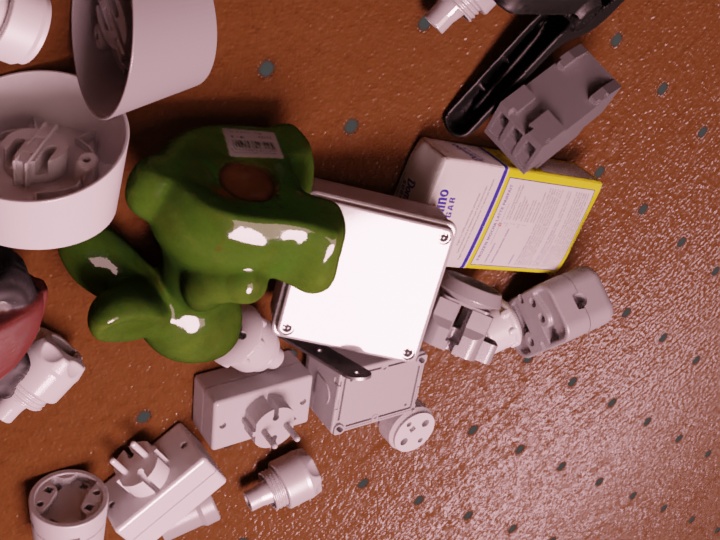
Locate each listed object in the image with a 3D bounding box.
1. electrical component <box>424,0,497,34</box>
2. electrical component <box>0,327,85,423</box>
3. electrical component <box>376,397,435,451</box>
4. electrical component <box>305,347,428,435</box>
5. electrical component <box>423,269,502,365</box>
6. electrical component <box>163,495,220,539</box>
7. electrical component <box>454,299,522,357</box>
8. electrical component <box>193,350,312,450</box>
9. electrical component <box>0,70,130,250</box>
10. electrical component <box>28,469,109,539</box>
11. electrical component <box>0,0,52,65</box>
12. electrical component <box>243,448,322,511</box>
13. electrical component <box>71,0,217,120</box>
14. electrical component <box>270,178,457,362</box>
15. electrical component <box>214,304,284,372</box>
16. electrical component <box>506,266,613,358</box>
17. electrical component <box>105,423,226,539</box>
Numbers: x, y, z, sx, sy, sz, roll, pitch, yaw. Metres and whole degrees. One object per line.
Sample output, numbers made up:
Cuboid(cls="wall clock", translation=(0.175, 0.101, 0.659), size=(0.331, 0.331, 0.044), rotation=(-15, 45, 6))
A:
Cuboid(cls="electrical component", translation=(0.071, -0.188, 0.729), size=(0.062, 0.048, 0.048), rotation=(-45, 137, 9))
Cuboid(cls="electrical component", translation=(-0.214, 0.072, 0.702), size=(0.062, 0.043, 0.043), rotation=(-46, 137, 1))
Cuboid(cls="electrical component", translation=(0.031, 0.122, 0.917), size=(0.045, 0.055, 0.045), rotation=(-20, 131, -25))
Cuboid(cls="electrical component", translation=(0.006, 0.081, 0.863), size=(0.096, 0.061, 0.061), rotation=(-11, 127, -31))
Cuboid(cls="electrical component", translation=(0.082, 0.036, 0.884), size=(0.078, 0.058, 0.057), rotation=(23, 99, -3))
Cuboid(cls="electrical component", translation=(-0.139, 0.188, 0.848), size=(0.046, 0.040, 0.040), rotation=(-24, 133, -14))
Cuboid(cls="electrical component", translation=(0.106, 0.054, 0.934), size=(0.062, 0.048, 0.048), rotation=(-25, 133, -12))
Cuboid(cls="electrical component", translation=(-0.073, 0.108, 0.813), size=(0.083, 0.076, 0.047), rotation=(-13, 127, -30))
Cuboid(cls="electrical component", translation=(-0.179, -0.059, 0.596), size=(0.099, 0.099, 0.064), rotation=(-13, 134, -30))
Cuboid(cls="electrical component", translation=(-0.210, 0.180, 0.777), size=(0.055, 0.055, 0.047), rotation=(-13, 131, -30))
Cuboid(cls="electrical component", translation=(-0.196, -0.136, 0.562), size=(0.055, 0.045, 0.045), rotation=(16, 110, -44))
Cuboid(cls="electrical component", translation=(-0.066, 0.178, 0.893), size=(0.062, 0.043, 0.043), rotation=(-24, 132, -20))
Cuboid(cls="electrical component", translation=(-0.122, -0.136, 0.580), size=(0.064, 0.099, 0.099), rotation=(-21, 132, -33))
Cuboid(cls="electrical component", translation=(0.000, 0.000, 0.767), size=(0.109, 0.056, 0.108), rotation=(12, 107, -12))
Cuboid(cls="electrical component", translation=(-0.079, 0.055, 0.793), size=(0.048, 0.048, 0.062), rotation=(-48, 143, 2))
Cuboid(cls="electrical component", translation=(0.173, 0.035, 0.935), size=(0.059, 0.053, 0.095), rotation=(-22, 172, -23))
Cuboid(cls="electrical component", translation=(-0.158, 0.153, 0.801), size=(0.083, 0.047, 0.075), rotation=(-39, 136, -7))
